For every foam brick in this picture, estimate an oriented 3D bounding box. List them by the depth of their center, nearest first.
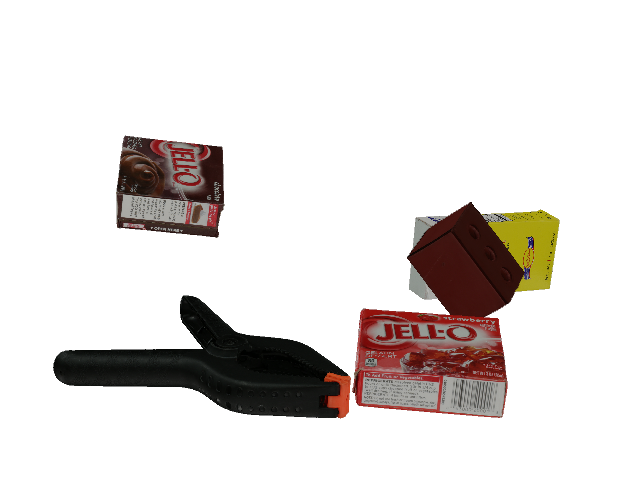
[{"bbox_3d":[0.119,0.021,0.867,0.051,0.078,0.052,-33,9,36],"label":"foam brick"}]

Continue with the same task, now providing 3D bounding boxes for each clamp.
[{"bbox_3d":[-0.068,0.088,0.801,0.210,0.036,0.164,9,19,21],"label":"clamp"}]

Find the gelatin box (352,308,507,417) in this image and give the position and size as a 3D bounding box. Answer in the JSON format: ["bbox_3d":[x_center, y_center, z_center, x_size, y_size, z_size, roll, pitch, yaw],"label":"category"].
[{"bbox_3d":[0.066,0.072,0.649,0.089,0.030,0.073,5,25,3],"label":"gelatin box"}]

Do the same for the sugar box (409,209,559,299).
[{"bbox_3d":[0.195,0.016,1.268,0.176,0.093,0.048,-5,20,-24],"label":"sugar box"}]

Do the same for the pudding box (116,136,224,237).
[{"bbox_3d":[-0.130,-0.048,0.928,0.090,0.039,0.113,5,32,-9],"label":"pudding box"}]
